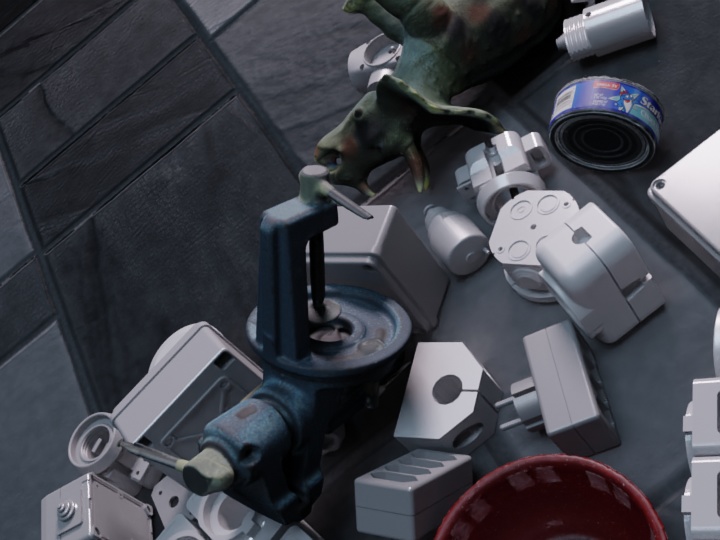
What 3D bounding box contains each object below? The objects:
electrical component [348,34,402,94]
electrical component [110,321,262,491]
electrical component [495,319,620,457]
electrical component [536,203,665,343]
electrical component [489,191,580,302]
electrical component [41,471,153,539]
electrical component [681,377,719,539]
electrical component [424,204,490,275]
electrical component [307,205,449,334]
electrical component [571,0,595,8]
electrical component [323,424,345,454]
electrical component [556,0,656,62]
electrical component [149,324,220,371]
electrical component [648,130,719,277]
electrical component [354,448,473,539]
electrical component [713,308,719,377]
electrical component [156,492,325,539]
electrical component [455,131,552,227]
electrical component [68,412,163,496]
[{"bbox_3d":[0.028,-0.185,1.037,0.077,0.044,0.079,-7,55,31],"label":"electrical component"},{"bbox_3d":[-0.122,0.116,0.862,0.108,0.108,0.056,-47,38,-4],"label":"electrical component"},{"bbox_3d":[0.131,0.091,0.760,0.076,0.047,0.083,-24,48,18],"label":"electrical component"},{"bbox_3d":[0.168,0.006,0.763,0.059,0.095,0.053,-39,45,4],"label":"electrical component"},{"bbox_3d":[0.143,-0.020,0.831,0.080,0.051,0.080,-18,50,23],"label":"electrical component"},{"bbox_3d":[-0.220,0.213,0.875,0.061,0.096,0.061,-29,46,14],"label":"electrical component"},{"bbox_3d":[0.226,0.146,0.623,0.062,0.089,0.150,-8,54,30],"label":"electrical component"},{"bbox_3d":[0.076,-0.029,0.892,0.040,0.040,0.078,-40,44,3],"label":"electrical component"},{"bbox_3d":[0.000,0.000,0.874,0.109,0.108,0.056,1,56,35],"label":"electrical component"},{"bbox_3d":[0.216,-0.303,0.981,0.063,0.078,0.121,-6,52,4],"label":"electrical component"},{"bbox_3d":[-0.034,0.116,0.864,0.035,0.035,0.061,-31,43,11],"label":"electrical component"},{"bbox_3d":[0.210,-0.208,0.930,0.081,0.043,0.043,-15,51,25],"label":"electrical component"},{"bbox_3d":[-0.142,0.092,0.944,0.080,0.051,0.080,-18,50,23],"label":"electrical component"},{"bbox_3d":[0.280,-0.048,0.754,0.109,0.056,0.108,-38,45,5],"label":"electrical component"},{"bbox_3d":[0.040,0.174,0.750,0.047,0.083,0.075,2,98,35],"label":"electrical component"},{"bbox_3d":[0.259,0.051,0.698,0.047,0.055,0.055,-1,58,30],"label":"electrical component"},{"bbox_3d":[-0.072,0.231,0.786,0.105,0.060,0.186,-51,45,-8],"label":"electrical component"},{"bbox_3d":[0.121,-0.071,0.880,0.078,0.058,0.057,-25,45,17],"label":"electrical component"},{"bbox_3d":[-0.217,0.160,0.941,0.078,0.057,0.058,12,66,39],"label":"electrical component"}]
